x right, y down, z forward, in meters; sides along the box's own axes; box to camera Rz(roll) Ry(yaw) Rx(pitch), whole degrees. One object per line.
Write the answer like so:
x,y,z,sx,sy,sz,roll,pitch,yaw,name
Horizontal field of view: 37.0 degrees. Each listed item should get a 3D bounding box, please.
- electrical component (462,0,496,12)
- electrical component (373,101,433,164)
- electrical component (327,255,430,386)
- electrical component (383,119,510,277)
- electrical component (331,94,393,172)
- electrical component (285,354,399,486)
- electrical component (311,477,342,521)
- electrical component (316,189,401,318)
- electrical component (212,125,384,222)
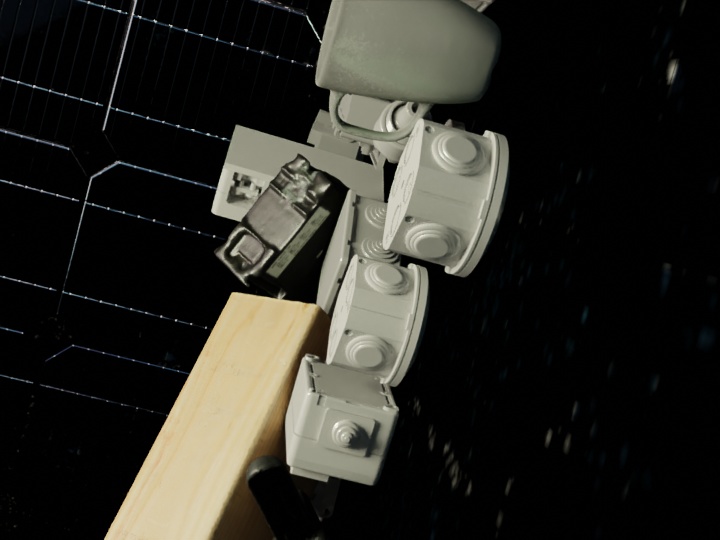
0.067,-0.215,0.733,0.096,0.062,0.061,-172,96,-82,electrical component
0.036,-0.110,0.823,0.062,0.043,0.043,128,156,-68,electrical component
0.012,0.032,0.696,0.080,0.051,0.080,-165,90,-82,electrical component
0.047,-0.040,0.584,0.080,0.051,0.080,-165,90,-82,electrical component
0.011,-0.143,0.987,0.121,0.063,0.078,-102,28,-73,electrical component
-0.014,0.103,0.709,0.096,0.062,0.061,-111,37,-77,electrical component
-0.040,0.166,0.852,0.064,0.042,0.081,-176,100,-78,electrical component
0.000,0.000,0.850,0.099,0.048,0.099,-84,12,-48,electrical component
-0.058,-0.072,1.019,0.089,0.150,0.061,-88,16,-60,electrical component
